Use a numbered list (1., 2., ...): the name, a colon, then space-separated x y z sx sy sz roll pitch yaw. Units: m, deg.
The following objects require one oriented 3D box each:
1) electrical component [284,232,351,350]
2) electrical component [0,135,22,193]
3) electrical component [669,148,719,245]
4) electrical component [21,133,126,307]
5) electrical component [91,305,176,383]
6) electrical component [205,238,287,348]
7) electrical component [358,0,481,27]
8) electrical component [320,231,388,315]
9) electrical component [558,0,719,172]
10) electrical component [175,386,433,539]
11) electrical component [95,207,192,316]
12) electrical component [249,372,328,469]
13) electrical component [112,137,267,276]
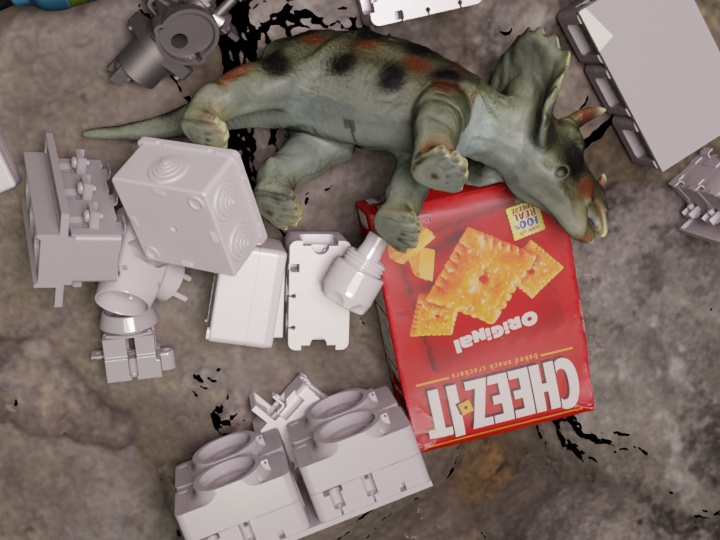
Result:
1. electrical component: -0.037 0.015 0.890 0.050 0.055 0.089 0 101 -9
2. electrical component: -0.298 -0.084 0.816 0.047 0.076 0.065 -24 104 -4
3. electrical component: 0.312 -0.061 0.897 0.078 0.121 0.063 -45 102 2
4. electrical component: -0.217 -0.039 0.809 0.063 0.121 0.078 0 124 -22
5. electrical component: -0.187 0.057 0.880 0.066 0.048 0.055 -6 110 -8
6. electrical component: -0.089 0.010 0.877 0.061 0.061 0.096 8 100 -11
7. electrical component: 0.044 -0.226 0.854 0.089 0.055 0.050 -14 103 -6
8. electrical component: 0.000 0.000 0.839 0.043 0.043 0.062 29 96 -13
9. electrical component: 0.242 -0.171 0.894 0.089 0.061 0.150 -32 104 -2
10. electrical component: -0.050 0.157 0.846 0.186 0.105 0.060 -21 103 -5
11. electrical component: -0.168 0.000 0.860 0.079 0.043 0.077 31 53 -37
12. electrical component: -0.053 0.126 0.917 0.081 0.042 0.063 41 91 -15
13. electrical component: -0.127 -0.046 0.800 0.100 0.048 0.099 11 139 25
